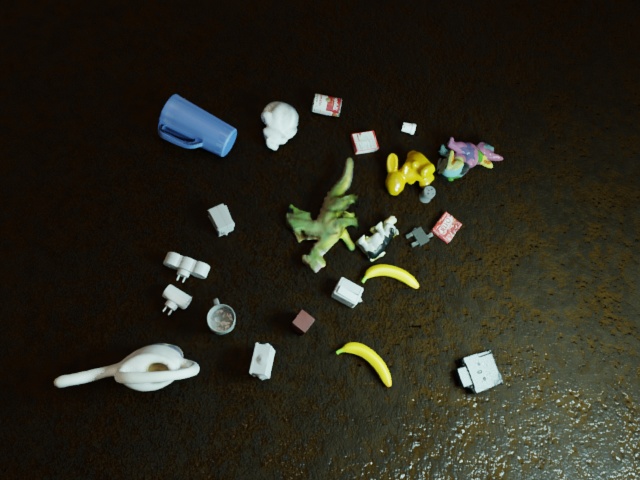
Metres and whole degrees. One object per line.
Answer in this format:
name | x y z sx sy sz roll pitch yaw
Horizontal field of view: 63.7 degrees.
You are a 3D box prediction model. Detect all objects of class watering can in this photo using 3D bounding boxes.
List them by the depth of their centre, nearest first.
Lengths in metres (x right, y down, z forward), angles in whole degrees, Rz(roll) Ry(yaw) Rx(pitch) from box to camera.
watering can | -0.501 0.347 1.388 0.348 0.224 0.104 0 88 -9

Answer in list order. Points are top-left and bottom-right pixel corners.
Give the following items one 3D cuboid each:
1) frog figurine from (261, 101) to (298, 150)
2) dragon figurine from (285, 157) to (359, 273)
frog figurine | -0.150 -0.401 1.799 0.136 0.121 0.163 38 55 -15
dragon figurine | 0.005 -0.086 1.712 0.243 0.120 0.418 -1 67 -2
